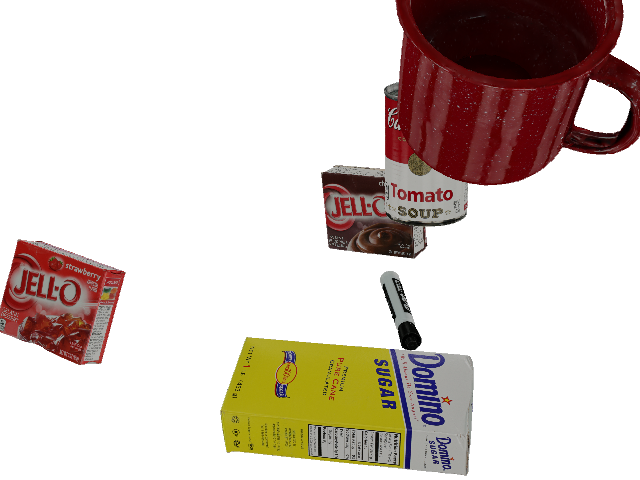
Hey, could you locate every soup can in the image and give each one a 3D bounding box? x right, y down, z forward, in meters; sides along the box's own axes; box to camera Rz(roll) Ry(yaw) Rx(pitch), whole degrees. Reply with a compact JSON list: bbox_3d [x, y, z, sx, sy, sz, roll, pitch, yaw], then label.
[{"bbox_3d":[0.083,-0.069,0.839,0.068,0.102,0.068,-1,21,0],"label":"soup can"}]

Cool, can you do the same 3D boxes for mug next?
[{"bbox_3d":[0.087,-0.073,0.465,0.117,0.093,0.081,25,-28,13],"label":"mug"}]

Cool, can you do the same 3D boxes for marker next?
[{"bbox_3d":[0.073,0.064,0.984,0.020,0.020,0.121,0,27,-7],"label":"marker"}]

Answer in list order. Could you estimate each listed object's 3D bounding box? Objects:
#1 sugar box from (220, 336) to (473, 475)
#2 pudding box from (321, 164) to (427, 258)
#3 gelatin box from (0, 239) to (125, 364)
[{"bbox_3d":[0.023,0.118,0.783,0.176,0.048,0.093,1,32,9],"label":"sugar box"},{"bbox_3d":[0.059,-0.033,1.171,0.114,0.090,0.039,6,24,30],"label":"pudding box"},{"bbox_3d":[-0.197,0.045,0.803,0.089,0.073,0.030,18,4,25],"label":"gelatin box"}]
